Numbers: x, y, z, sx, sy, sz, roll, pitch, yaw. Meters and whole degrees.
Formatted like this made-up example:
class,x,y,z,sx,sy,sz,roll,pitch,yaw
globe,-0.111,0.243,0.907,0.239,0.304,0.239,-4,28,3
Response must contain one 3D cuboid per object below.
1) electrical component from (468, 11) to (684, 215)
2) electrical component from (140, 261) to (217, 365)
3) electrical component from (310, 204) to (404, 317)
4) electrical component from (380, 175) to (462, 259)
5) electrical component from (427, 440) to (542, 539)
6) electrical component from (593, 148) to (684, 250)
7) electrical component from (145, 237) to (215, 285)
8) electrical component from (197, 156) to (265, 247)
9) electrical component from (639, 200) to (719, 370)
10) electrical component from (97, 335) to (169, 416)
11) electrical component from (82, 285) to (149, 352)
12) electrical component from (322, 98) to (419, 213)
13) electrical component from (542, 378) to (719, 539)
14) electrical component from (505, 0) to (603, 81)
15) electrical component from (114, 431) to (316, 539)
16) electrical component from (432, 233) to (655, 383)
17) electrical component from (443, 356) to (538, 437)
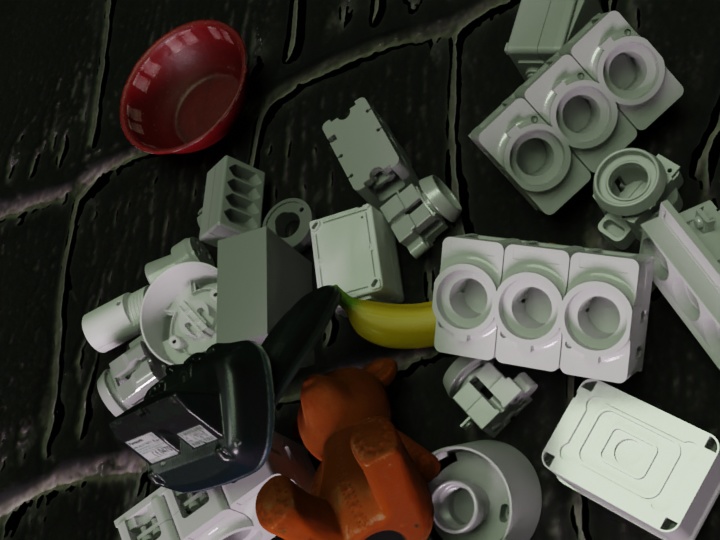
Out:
class,x,y,z,sx,sy,sz,roll,pitch,yaw
electrical component,0.177,-0.129,0.886,0.150,0.061,0.089,-43,99,5
electrical component,-0.150,0.048,1.009,0.099,0.064,0.099,-12,62,24
electrical component,0.000,0.000,0.955,0.062,0.061,0.096,-16,68,22
electrical component,0.056,-0.051,0.954,0.055,0.048,0.066,-40,53,16
electrical component,0.086,0.180,0.829,0.099,0.064,0.099,-6,78,30
electrical component,0.220,-0.062,0.860,0.078,0.057,0.058,-49,54,0
electrical component,-0.177,-0.001,1.060,0.055,0.045,0.045,-32,55,12
electrical component,-0.135,-0.055,1.059,0.076,0.047,0.083,-34,43,43
electrical component,0.265,0.010,0.794,0.063,0.078,0.121,-23,55,-8
electrical component,-0.210,0.108,1.019,0.057,0.058,0.078,-35,55,7
electrical component,-0.230,0.046,1.068,0.081,0.043,0.043,-27,57,16
electrical component,0.012,-0.104,0.997,0.050,0.056,0.089,-34,55,11
electrical component,0.200,0.138,0.774,0.113,0.057,0.078,26,81,36
electrical component,0.174,-0.206,0.952,0.061,0.062,0.096,8,71,32
electrical component,-0.113,0.203,0.898,0.150,0.089,0.061,-37,55,9
electrical component,0.136,0.026,0.811,0.150,0.062,0.089,8,99,26
electrical component,0.099,0.096,0.859,0.066,0.048,0.055,-45,61,3
